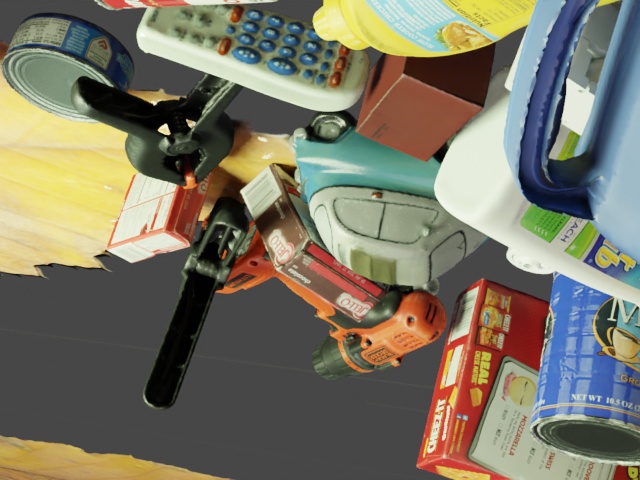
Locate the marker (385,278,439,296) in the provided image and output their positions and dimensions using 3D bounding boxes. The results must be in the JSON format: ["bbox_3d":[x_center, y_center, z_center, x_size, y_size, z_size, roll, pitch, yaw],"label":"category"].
[{"bbox_3d":[0.056,0.048,0.972,0.121,0.020,0.020,-12,144,44],"label":"marker"}]

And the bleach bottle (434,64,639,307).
[{"bbox_3d":[0.195,-0.017,0.692,0.250,0.103,0.068,22,-167,-33],"label":"bleach bottle"}]

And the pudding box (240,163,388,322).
[{"bbox_3d":[-0.005,0.001,0.808,0.039,0.113,0.090,-44,127,15],"label":"pudding box"}]

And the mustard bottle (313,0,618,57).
[{"bbox_3d":[0.068,-0.136,0.535,0.096,0.058,0.192,29,152,-36],"label":"mustard bottle"}]

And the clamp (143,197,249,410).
[{"bbox_3d":[-0.084,0.014,0.831,0.036,0.210,0.165,23,116,-8],"label":"clamp"}]

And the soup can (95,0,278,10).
[{"bbox_3d":[-0.067,-0.157,0.558,0.102,0.068,0.068,3,153,22],"label":"soup can"}]

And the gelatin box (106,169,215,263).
[{"bbox_3d":[-0.127,-0.025,0.858,0.030,0.073,0.089,32,150,-33],"label":"gelatin box"}]

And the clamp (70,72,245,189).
[{"bbox_3d":[-0.091,-0.084,0.740,0.120,0.039,0.171,-11,164,4],"label":"clamp"}]

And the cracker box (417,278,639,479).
[{"bbox_3d":[0.206,0.148,0.928,0.213,0.164,0.072,20,157,-10],"label":"cracker box"}]

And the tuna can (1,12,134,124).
[{"bbox_3d":[-0.172,-0.118,0.735,0.086,0.033,0.086,12,155,6],"label":"tuna can"}]

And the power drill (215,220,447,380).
[{"bbox_3d":[-0.006,0.057,0.953,0.187,0.057,0.185,31,146,-19],"label":"power drill"}]

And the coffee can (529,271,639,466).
[{"bbox_3d":[0.223,0.091,0.825,0.103,0.140,0.103,12,155,6],"label":"coffee can"}]

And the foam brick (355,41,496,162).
[{"bbox_3d":[0.062,-0.092,0.639,0.053,0.051,0.078,22,154,-12],"label":"foam brick"}]

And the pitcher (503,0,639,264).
[{"bbox_3d":[0.174,-0.099,0.418,0.145,0.149,0.243,29,145,25],"label":"pitcher"}]
